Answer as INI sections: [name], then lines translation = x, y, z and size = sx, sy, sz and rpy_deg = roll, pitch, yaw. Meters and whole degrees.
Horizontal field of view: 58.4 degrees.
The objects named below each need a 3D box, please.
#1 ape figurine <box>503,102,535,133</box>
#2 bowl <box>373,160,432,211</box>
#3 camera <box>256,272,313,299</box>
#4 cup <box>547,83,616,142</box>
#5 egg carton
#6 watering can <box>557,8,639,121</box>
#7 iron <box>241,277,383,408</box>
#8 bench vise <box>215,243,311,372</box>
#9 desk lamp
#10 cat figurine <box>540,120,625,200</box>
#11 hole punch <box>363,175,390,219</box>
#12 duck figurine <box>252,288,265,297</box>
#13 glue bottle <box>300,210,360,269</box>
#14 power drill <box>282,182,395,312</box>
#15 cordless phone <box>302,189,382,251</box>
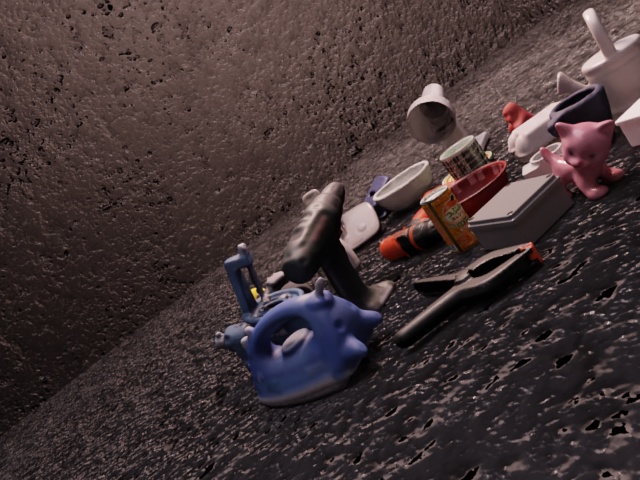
[ape figurine]
translation = 0.441, -0.265, 1.278
size = 0.076, 0.092, 0.078
rpy_deg = -31, 12, 31
[bowl]
translation = 0.219, -0.122, 1.435
size = 0.167, 0.075, 0.167
rpy_deg = -35, 10, 8
[camera]
translation = -0.077, 0.127, 1.228
size = 0.143, 0.101, 0.136
rpy_deg = -40, 10, -17
[cup]
translation = 0.430, -0.185, 0.936
size = 0.118, 0.095, 0.091
rpy_deg = -40, 10, -16
[egg carton]
translation = 0.434, -0.205, 1.090
size = 0.150, 0.069, 0.107
rpy_deg = -35, 10, 8
[watering can]
translation = 0.486, -0.296, 0.961
size = 0.172, 0.194, 0.101
rpy_deg = -35, 10, 12
[iron]
translation = -0.041, 0.155, 0.850
size = 0.257, 0.141, 0.119
rpy_deg = -31, 12, 31
[bench vise]
translation = -0.124, 0.127, 1.039
size = 0.207, 0.220, 0.121
rpy_deg = -36, 10, 2
[desk lamp]
translation = 0.322, -0.293, 1.467
size = 0.117, 0.213, 0.203
rpy_deg = -30, 12, 33
[cat figurine]
translation = 0.361, -0.119, 0.802
size = 0.067, 0.118, 0.127
rpy_deg = -39, 10, -15
[hole punch]
translation = 0.160, -0.114, 1.557
size = 0.101, 0.091, 0.108
rpy_deg = -39, 10, -12
[duck figurine]
translation = -0.145, 0.158, 1.363
size = 0.077, 0.086, 0.105
rpy_deg = -29, 12, 36
[glue bottle]
translation = 0.012, 0.005, 1.276
size = 0.078, 0.173, 0.037
rpy_deg = -31, 12, 28
[power drill]
translation = 0.034, 0.028, 0.984
size = 0.075, 0.208, 0.230
rpy_deg = -28, 13, 39
[cordless phone]
translation = 0.053, -0.062, 1.406
size = 0.147, 0.185, 0.094
rpy_deg = -34, 10, 13
